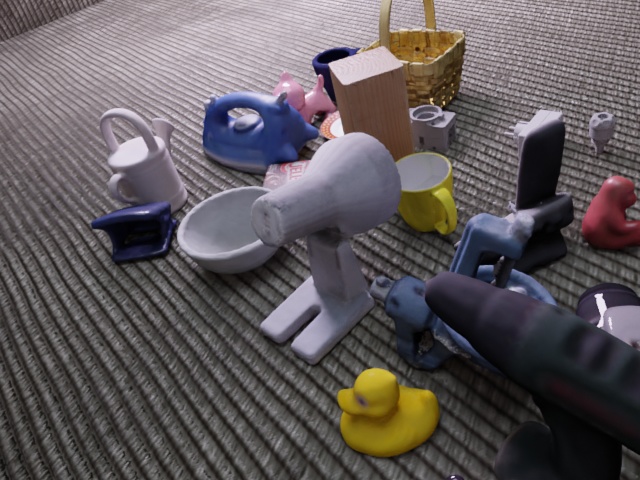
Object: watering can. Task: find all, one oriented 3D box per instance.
[{"bbox_3d":[-0.307,-0.142,0.982,0.101,0.194,0.172,-10,39,7],"label":"watering can"}]

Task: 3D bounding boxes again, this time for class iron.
[{"bbox_3d":[-0.140,-0.214,1.054,0.257,0.142,0.119,10,46,28],"label":"iron"}]

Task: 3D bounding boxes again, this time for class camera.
[{"bbox_3d":[0.312,0.101,0.558,0.143,0.101,0.137,-4,40,15],"label":"camera"}]

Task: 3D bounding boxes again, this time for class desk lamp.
[{"bbox_3d":[0.006,0.002,0.688,0.117,0.214,0.204,22,52,37],"label":"desk lamp"}]

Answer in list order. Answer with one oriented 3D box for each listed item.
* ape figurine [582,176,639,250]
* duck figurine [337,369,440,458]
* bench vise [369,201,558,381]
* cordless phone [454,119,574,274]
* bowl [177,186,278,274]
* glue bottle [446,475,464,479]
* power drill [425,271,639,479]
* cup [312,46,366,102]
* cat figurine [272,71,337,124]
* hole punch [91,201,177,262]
[{"bbox_3d":[0.368,-0.038,0.713,0.076,0.092,0.078,-6,40,11],"label":"ape figurine"},{"bbox_3d":[0.066,0.164,0.577,0.104,0.086,0.077,-11,39,6],"label":"duck figurine"},{"bbox_3d":[0.141,0.061,0.568,0.207,0.220,0.121,-2,41,17],"label":"bench vise"},{"bbox_3d":[0.236,-0.051,0.698,0.148,0.185,0.094,-27,40,-14],"label":"cordless phone"},{"bbox_3d":[-0.120,-0.003,0.848,0.167,0.075,0.167,-9,39,8],"label":"bowl"},{"bbox_3d":[0.107,0.221,0.425,0.078,0.173,0.037,-3,41,15],"label":"glue bottle"},{"bbox_3d":[0.192,0.138,0.468,0.228,0.209,0.076,21,51,36],"label":"power drill"},{"bbox_3d":[0.049,-0.341,1.181,0.118,0.095,0.091,-22,39,-8],"label":"cup"},{"bbox_3d":[-0.039,-0.276,1.113,0.128,0.118,0.067,-31,41,-18],"label":"cat figurine"},{"bbox_3d":[-0.299,-0.029,0.926,0.108,0.091,0.101,-10,39,7],"label":"hole punch"}]
